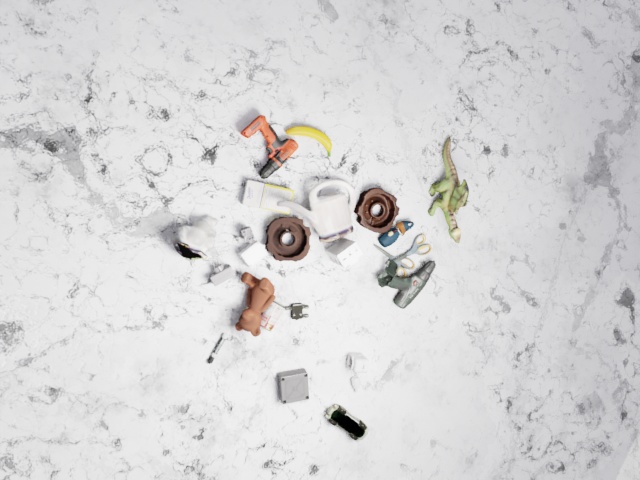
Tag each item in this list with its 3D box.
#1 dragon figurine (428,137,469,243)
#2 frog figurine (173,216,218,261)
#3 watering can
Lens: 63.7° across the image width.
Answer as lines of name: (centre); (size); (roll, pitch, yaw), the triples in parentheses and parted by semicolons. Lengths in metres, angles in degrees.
dragon figurine: (0.519, -0.193, 1.981); (0.122, 0.244, 0.408); (0, 98, -13)
frog figurine: (-0.428, -0.015, 1.785); (0.137, 0.120, 0.163); (22, 53, -10)
watering can: (0.006, -0.095, 1.879); (0.351, 0.104, 0.223); (-21, 100, -34)
